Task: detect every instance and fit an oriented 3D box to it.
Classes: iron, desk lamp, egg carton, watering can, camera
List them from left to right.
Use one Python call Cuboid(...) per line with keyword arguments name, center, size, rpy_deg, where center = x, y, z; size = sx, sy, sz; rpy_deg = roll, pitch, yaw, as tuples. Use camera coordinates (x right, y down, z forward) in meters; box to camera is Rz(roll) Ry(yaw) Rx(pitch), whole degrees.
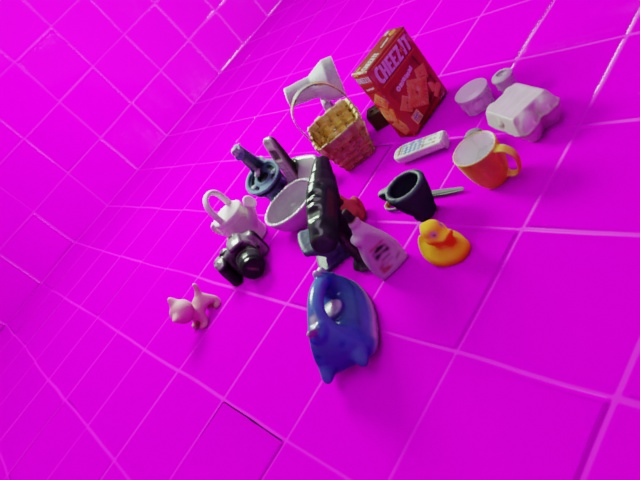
Cuboid(name="watering can", center=(-0.241, -0.068, 1.584), size=(0.172, 0.194, 0.100), rpy_deg=(-37, 31, 14))
Cuboid(name="camera", center=(-0.204, 0.052, 1.485), size=(0.143, 0.101, 0.136), rpy_deg=(-43, 30, 3))
Cuboid(name="desk lamp", center=(0.010, -0.396, 1.664), size=(0.203, 0.214, 0.117), rpy_deg=(-36, 31, 15))
Cuboid(name="iron", center=(0.022, 0.129, 1.067), size=(0.118, 0.142, 0.258), rpy_deg=(-31, 32, 22))
Cuboid(name="egg carton", center=(0.403, -0.256, 1.147), size=(0.107, 0.070, 0.150), rpy_deg=(-44, 30, 1))

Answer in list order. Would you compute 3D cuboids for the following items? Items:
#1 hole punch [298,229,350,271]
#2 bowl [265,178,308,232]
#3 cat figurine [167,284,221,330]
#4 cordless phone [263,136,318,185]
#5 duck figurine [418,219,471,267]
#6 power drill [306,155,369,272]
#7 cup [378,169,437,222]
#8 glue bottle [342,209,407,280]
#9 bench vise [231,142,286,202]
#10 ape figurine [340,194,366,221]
Cuboid(name="hole punch", center=(0.012, 0.005, 1.286), size=(0.101, 0.091, 0.108), rpy_deg=(-39, 30, 11))
Cuboid(name="bowl", center=(-0.060, -0.079, 1.495), size=(0.167, 0.075, 0.167), rpy_deg=(-31, 32, 23))
Cuboid(name="cat figurine", center=(-0.336, 0.173, 1.479), size=(0.067, 0.118, 0.128), rpy_deg=(-9, 45, 45))
Cuboid(name="cordless phone", center=(-0.070, -0.211, 1.561), size=(0.147, 0.185, 0.094), rpy_deg=(-2, 50, 50))
Cuboid(name="duck figurine", center=(0.214, -0.003, 1.051), size=(0.104, 0.086, 0.077), rpy_deg=(9, 59, 55))
Cuboid(name="power drill", center=(0.044, -0.041, 1.184), size=(0.075, 0.209, 0.229), rpy_deg=(-27, 34, 29))
Cuboid(name="cup", center=(0.184, -0.080, 1.175), size=(0.117, 0.095, 0.092), rpy_deg=(-11, 44, 44))
Cuboid(name="glue bottle", center=(0.095, 0.000, 1.105), size=(0.078, 0.173, 0.037), rpy_deg=(-47, 30, -3))
Cuboid(name="bench vise", center=(-0.189, -0.202, 1.662), size=(0.121, 0.220, 0.206), rpy_deg=(-47, 30, -4))
Cuboid(name="ape figurine", center=(0.058, -0.074, 1.326), size=(0.078, 0.092, 0.076), rpy_deg=(-41, 30, 7))
